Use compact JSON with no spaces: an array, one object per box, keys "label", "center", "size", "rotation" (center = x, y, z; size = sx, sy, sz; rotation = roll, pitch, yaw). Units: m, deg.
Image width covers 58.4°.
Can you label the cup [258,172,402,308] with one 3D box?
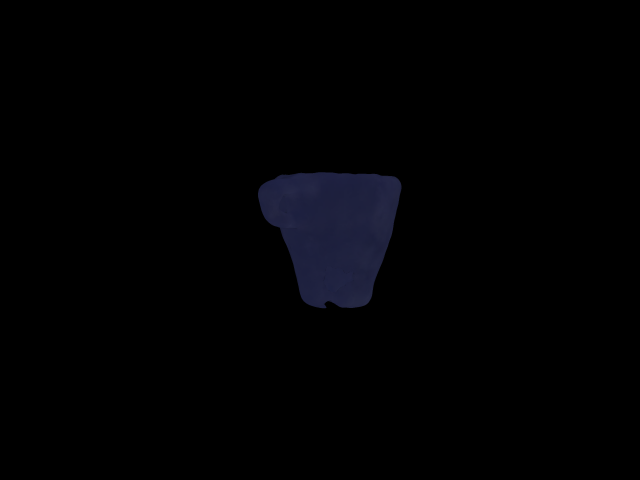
[{"label":"cup","center":[0.004,0.001,0.400],"size":[0.091,0.095,0.118],"rotation":[4,6,40]}]
